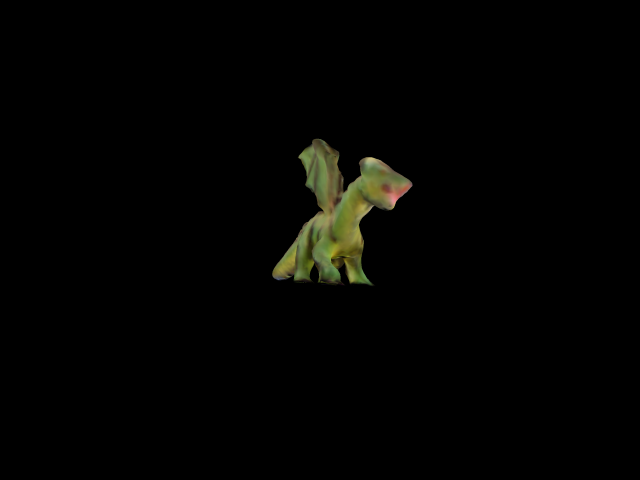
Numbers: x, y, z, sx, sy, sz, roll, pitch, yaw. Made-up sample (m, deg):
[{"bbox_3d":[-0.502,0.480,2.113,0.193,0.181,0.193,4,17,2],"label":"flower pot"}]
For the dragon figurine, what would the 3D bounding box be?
[{"bbox_3d":[0.003,-0.043,0.850,0.122,0.243,0.409,3,-3,-32],"label":"dragon figurine"}]
